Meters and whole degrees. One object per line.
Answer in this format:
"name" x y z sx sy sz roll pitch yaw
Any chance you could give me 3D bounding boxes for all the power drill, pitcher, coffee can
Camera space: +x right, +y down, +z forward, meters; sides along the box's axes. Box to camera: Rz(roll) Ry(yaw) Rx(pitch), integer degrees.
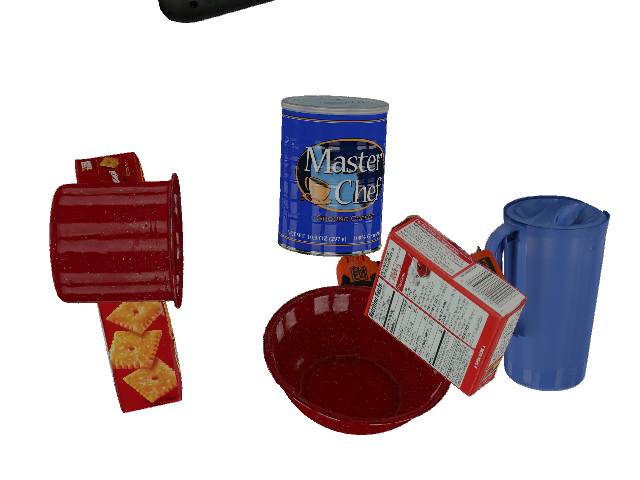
"power drill" 0.113 0.064 1.199 0.187 0.057 0.184 -3 28 -3
"pitcher" 0.292 0.072 1.395 0.149 0.243 0.144 5 21 14
"coffee can" 0.011 -0.064 1.028 0.103 0.140 0.103 2 13 -1

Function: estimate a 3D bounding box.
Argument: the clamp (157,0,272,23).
"clamp" -0.002 -0.140 0.531 0.171 0.039 0.120 0 41 5

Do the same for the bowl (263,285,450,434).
"bowl" 0.029 0.111 0.906 0.162 0.055 0.162 5 39 -4

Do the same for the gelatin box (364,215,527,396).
"gelatin box" 0.073 0.039 0.640 0.089 0.073 0.030 38 49 25

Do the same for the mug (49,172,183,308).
"mug" -0.138 -0.002 0.739 0.081 0.093 0.117 -1 18 -3

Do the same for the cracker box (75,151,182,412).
"cracker box" -0.196 0.041 1.094 0.072 0.214 0.164 -10 34 -10
